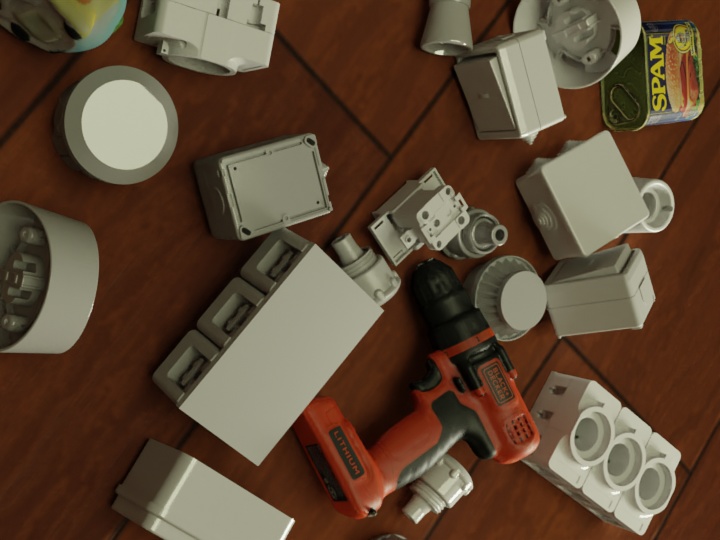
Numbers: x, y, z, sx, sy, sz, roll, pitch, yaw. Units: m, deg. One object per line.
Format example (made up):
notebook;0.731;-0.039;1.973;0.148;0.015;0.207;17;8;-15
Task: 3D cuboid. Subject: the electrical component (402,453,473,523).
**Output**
electrical component;0.063;0.189;0.923;0.062;0.048;0.048;-45;115;-13

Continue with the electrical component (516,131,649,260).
electrical component;0.200;-0.065;0.972;0.100;0.048;0.099;-30;95;-26

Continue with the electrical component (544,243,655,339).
electrical component;0.209;0.019;0.974;0.062;0.096;0.061;-43;118;-54

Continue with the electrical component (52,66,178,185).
electrical component;-0.172;-0.100;0.747;0.080;0.051;0.080;-3;96;-32

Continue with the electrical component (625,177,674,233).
electrical component;0.265;-0.062;1.024;0.055;0.047;0.055;-3;96;-32

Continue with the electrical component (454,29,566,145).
electrical component;0.128;-0.150;0.923;0.061;0.062;0.096;-26;107;-27

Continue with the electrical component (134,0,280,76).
electrical component;-0.111;-0.175;0.778;0.089;0.050;0.055;12;88;-32

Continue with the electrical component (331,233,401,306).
electrical component;0.000;0.000;0.868;0.048;0.048;0.062;-39;106;-23

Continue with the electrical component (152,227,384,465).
electrical component;-0.070;0.054;0.801;0.150;0.062;0.089;-51;127;-7

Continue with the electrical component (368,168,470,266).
electrical component;0.052;-0.044;0.884;0.081;0.064;0.042;-44;116;-22

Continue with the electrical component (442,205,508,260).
electrical component;0.099;-0.031;0.915;0.048;0.062;0.048;-3;96;-32

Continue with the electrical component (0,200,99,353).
electrical component;-0.216;0.007;0.704;0.064;0.099;0.099;13;87;-38

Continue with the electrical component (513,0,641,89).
electrical component;0.191;-0.213;0.939;0.064;0.099;0.099;-36;112;-31

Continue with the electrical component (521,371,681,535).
electrical component;0.227;0.174;1.012;0.150;0.062;0.089;38;74;-29

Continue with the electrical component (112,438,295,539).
electrical component;-0.116;0.179;0.790;0.113;0.078;0.057;39;71;-28

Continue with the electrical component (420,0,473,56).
electrical component;0.075;-0.216;0.897;0.044;0.044;0.065;7;86;-32

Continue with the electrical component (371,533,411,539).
electrical component;0.033;0.254;0.901;0.058;0.057;0.078;-50;117;-18

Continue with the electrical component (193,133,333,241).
electrical component;-0.069;-0.064;0.808;0.096;0.061;0.061;-20;103;-29
